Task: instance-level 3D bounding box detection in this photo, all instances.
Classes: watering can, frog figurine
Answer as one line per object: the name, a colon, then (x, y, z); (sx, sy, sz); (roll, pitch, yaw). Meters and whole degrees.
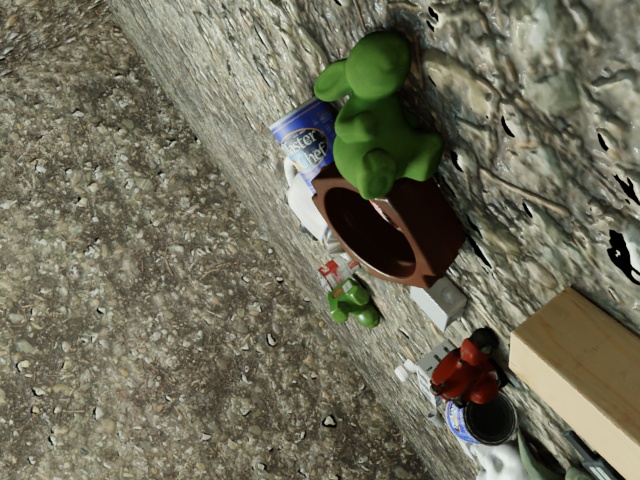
watering can: (0.003, -0.058, 1.144); (0.227, 0.104, 0.341); (50, 169, 24)
frog figurine: (0.357, 0.461, 0.982); (0.136, 0.159, 0.124); (52, -176, -13)
